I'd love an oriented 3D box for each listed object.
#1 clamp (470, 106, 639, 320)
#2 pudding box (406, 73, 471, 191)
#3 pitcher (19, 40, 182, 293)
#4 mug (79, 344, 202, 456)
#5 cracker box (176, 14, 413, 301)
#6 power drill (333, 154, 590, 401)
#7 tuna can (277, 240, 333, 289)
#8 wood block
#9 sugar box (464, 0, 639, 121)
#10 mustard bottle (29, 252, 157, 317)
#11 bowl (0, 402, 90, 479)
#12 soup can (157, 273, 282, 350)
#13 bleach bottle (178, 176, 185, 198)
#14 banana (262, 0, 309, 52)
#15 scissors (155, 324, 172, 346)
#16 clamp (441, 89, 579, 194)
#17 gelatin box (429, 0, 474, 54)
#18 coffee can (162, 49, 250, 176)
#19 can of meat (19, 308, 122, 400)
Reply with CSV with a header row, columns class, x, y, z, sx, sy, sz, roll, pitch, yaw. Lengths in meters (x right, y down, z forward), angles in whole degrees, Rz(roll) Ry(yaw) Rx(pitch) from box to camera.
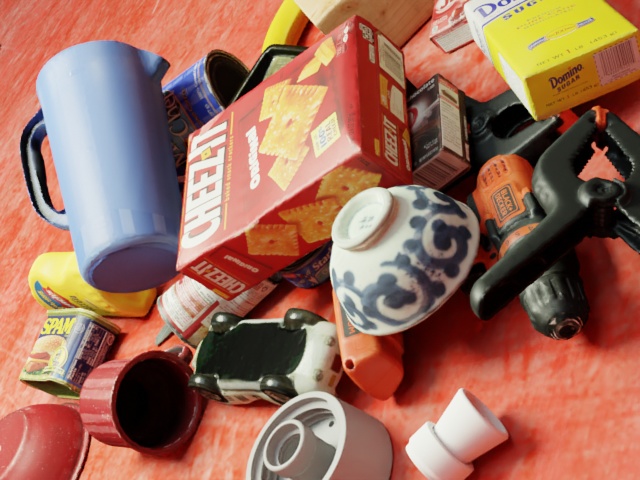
class,x,y,z,sx,sy,sz,roll,pitch,yaw
clamp,0.178,-0.017,0.709,0.164,0.036,0.210,-2,42,6
pudding box,0.072,-0.070,0.883,0.114,0.039,0.090,-35,39,36
pitcher,-0.216,-0.068,1.089,0.149,0.144,0.243,123,138,-50
mug,-0.162,0.141,0.982,0.082,0.093,0.117,-11,36,52
cracker box,-0.026,-0.069,0.901,0.214,0.072,0.164,-30,42,32
power drill,0.100,0.040,0.784,0.188,0.057,0.184,-35,32,20
tuna can,-0.006,0.001,0.971,0.086,0.033,0.086,-32,37,28
wood block,0.083,-0.280,1.087,0.206,0.090,0.091,-45,33,10
sugar box,0.183,-0.164,0.854,0.093,0.048,0.176,-23,33,3
mustard bottle,-0.270,0.050,1.190,0.192,0.096,0.058,-5,56,49
bowl,-0.311,0.230,1.103,0.162,0.055,0.162,-32,37,28
soup can,-0.094,0.047,1.003,0.102,0.068,0.068,-42,34,13
bleach bottle,-0.139,-0.031,1.140,0.251,0.068,0.102,-14,54,41
banana,-0.029,-0.245,1.243,0.070,0.037,0.197,-2,56,29
scissors,-0.115,0.017,1.061,0.202,0.016,0.096,-34,81,23
clamp,0.133,-0.077,0.876,0.172,0.039,0.120,3,72,55
gelatin box,0.147,-0.225,1.008,0.089,0.030,0.073,-21,43,38
coffee can,-0.143,-0.136,1.211,0.141,0.102,0.103,-30,38,29
can of meat,-0.273,0.124,1.158,0.102,0.057,0.084,-6,56,49
